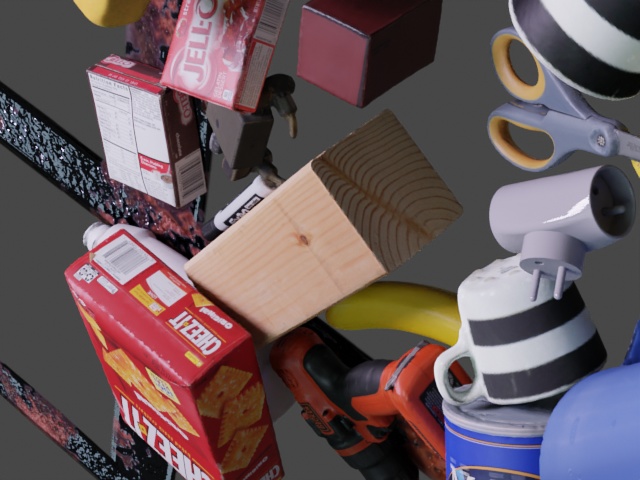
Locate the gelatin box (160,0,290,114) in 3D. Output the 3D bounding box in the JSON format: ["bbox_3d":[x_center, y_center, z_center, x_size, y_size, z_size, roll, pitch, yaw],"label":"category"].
[{"bbox_3d":[-0.068,-0.140,0.747,0.073,0.030,0.089,23,99,33],"label":"gelatin box"}]

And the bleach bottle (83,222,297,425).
[{"bbox_3d":[-0.126,0.064,0.985,0.251,0.068,0.103,34,142,26],"label":"bleach bottle"}]

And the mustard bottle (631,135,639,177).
[{"bbox_3d":[0.229,-0.078,0.501,0.096,0.058,0.192,47,144,21],"label":"mustard bottle"}]

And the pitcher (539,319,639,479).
[{"bbox_3d":[0.223,0.099,0.544,0.149,0.144,0.243,54,157,6],"label":"pitcher"}]

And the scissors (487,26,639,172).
[{"bbox_3d":[0.147,-0.074,0.574,0.202,0.016,0.096,11,119,66],"label":"scissors"}]

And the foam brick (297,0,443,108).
[{"bbox_3d":[0.031,-0.126,0.653,0.051,0.078,0.053,31,137,26],"label":"foam brick"}]

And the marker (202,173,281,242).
[{"bbox_3d":[-0.068,-0.026,0.884,0.020,0.020,0.121,53,143,-2],"label":"marker"}]

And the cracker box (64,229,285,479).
[{"bbox_3d":[-0.118,0.116,0.886,0.164,0.072,0.214,36,150,31],"label":"cracker box"}]

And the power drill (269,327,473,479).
[{"bbox_3d":[0.059,0.145,0.839,0.184,0.057,0.188,51,151,-17],"label":"power drill"}]

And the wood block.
[{"bbox_3d":[-0.005,0.001,0.785,0.091,0.090,0.206,54,143,-1],"label":"wood block"}]

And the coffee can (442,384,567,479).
[{"bbox_3d":[0.135,0.174,0.711,0.103,0.102,0.140,6,103,43],"label":"coffee can"}]

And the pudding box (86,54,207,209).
[{"bbox_3d":[-0.145,-0.091,0.896,0.090,0.039,0.113,24,133,33],"label":"pudding box"}]

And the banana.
[{"bbox_3d":[0.075,0.062,0.794,0.198,0.037,0.069,16,130,38],"label":"banana"}]
